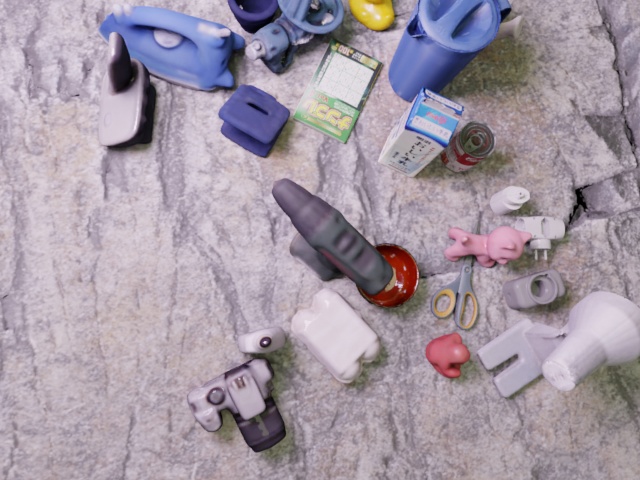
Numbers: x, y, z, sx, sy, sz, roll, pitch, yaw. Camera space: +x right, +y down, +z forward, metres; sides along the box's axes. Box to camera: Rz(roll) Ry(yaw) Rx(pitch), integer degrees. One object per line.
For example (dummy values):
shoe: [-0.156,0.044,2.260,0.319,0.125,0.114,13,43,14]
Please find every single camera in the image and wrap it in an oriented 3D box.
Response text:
camera: [-0.123,0.275,0.916,0.143,0.100,0.137,-26,86,-11]

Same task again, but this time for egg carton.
egg carton: [0.029,0.160,0.971,0.107,0.069,0.150,-44,90,-12]

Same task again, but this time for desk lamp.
desk lamp: [0.403,0.182,0.949,0.203,0.213,0.118,-31,87,-11]

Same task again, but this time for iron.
iron: [-0.262,-0.350,0.969,0.258,0.141,0.119,13,80,-6]

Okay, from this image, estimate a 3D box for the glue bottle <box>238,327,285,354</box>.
glue bottle: [-0.090,0.160,0.901,0.078,0.173,0.037,-11,83,-9]

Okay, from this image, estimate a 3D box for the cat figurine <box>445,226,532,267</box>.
cat figurine: [0.300,0.007,1.009,0.128,0.117,0.067,8,80,-7]

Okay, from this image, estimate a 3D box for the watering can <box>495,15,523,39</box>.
watering can: [0.279,-0.414,1.030,0.173,0.194,0.101,5,81,-7]

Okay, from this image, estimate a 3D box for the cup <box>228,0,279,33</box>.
cup: [-0.126,-0.424,1.023,0.092,0.095,0.118,-32,87,-11]

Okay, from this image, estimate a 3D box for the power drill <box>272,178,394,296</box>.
power drill: [0.008,0.003,0.921,0.229,0.208,0.076,39,78,-1]

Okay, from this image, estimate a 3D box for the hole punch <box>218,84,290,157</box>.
hole punch: [-0.115,-0.217,0.996,0.108,0.091,0.101,29,79,-3]

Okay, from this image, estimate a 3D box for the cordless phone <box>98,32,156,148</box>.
cordless phone: [-0.324,-0.237,0.920,0.094,0.185,0.147,-1,82,-8]

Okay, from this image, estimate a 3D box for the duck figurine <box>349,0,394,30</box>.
duck figurine: [0.102,-0.451,1.065,0.077,0.086,0.104,-36,88,-11]

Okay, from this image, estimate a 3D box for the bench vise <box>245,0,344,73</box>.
bench vise: [-0.030,-0.380,0.967,0.121,0.219,0.207,29,79,-3]

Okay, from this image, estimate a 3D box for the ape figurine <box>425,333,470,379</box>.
ape figurine: [0.227,0.197,0.983,0.076,0.092,0.078,25,79,-4]
